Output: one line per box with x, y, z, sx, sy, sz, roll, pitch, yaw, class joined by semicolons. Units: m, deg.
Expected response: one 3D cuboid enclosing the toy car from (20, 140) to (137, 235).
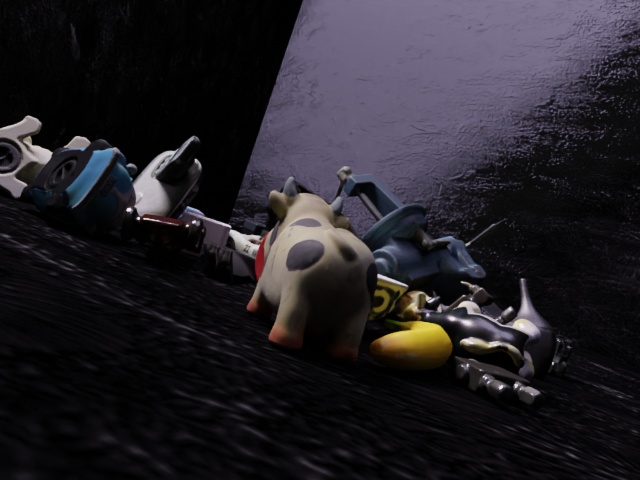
-0.293;-0.056;0.680;0.162;0.109;0.102;3;-33;40;toy car

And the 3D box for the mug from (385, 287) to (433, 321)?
0.114;0.085;0.831;0.107;0.081;0.109;13;-14;42;mug

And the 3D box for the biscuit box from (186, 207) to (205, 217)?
-0.275;-0.037;1.086;0.059;0.062;0.203;19;0;-16;biscuit box

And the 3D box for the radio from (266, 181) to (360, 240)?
-0.002;-0.003;0.847;0.131;0.073;0.230;32;15;-28;radio

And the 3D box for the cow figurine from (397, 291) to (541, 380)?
0.147;0.102;0.590;0.168;0.068;0.098;17;5;34;cow figurine

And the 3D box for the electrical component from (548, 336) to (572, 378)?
0.338;0.169;0.862;0.115;0.058;0.134;21;1;22;electrical component

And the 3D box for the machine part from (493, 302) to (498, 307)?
0.262;0.106;0.980;0.179;0.056;0.179;41;15;-14;machine part

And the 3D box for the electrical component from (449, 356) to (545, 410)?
0.146;0.122;0.472;0.063;0.021;0.094;18;0;-22;electrical component

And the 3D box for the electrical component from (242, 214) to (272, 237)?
-0.110;-0.012;1.035;0.075;0.119;0.048;16;2;-38;electrical component

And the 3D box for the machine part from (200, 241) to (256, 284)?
-0.118;0.028;0.680;0.084;0.039;0.139;26;-2;0;machine part

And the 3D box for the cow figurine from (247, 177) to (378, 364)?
-0.010;0.015;0.466;0.085;0.127;0.195;21;1;-17;cow figurine

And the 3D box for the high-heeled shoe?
0.232;0.145;0.799;0.086;0.145;0.249;18;-28;-30;high-heeled shoe

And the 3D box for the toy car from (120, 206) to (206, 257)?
-0.189;-0.005;0.664;0.089;0.053;0.202;13;-4;-11;toy car

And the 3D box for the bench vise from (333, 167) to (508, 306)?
0.115;-0.016;0.747;0.223;0.128;0.241;-17;59;-39;bench vise

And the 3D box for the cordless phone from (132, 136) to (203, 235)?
-0.225;-0.075;0.779;0.088;0.146;0.184;39;-21;-15;cordless phone

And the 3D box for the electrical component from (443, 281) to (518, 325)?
0.179;0.099;0.661;0.078;0.102;0.045;45;10;17;electrical component

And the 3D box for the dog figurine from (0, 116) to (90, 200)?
-0.441;-0.100;0.849;0.172;0.121;0.190;22;-15;-17;dog figurine

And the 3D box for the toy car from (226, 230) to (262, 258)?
-0.092;0.026;0.885;0.202;0.056;0.073;18;-1;44;toy car
